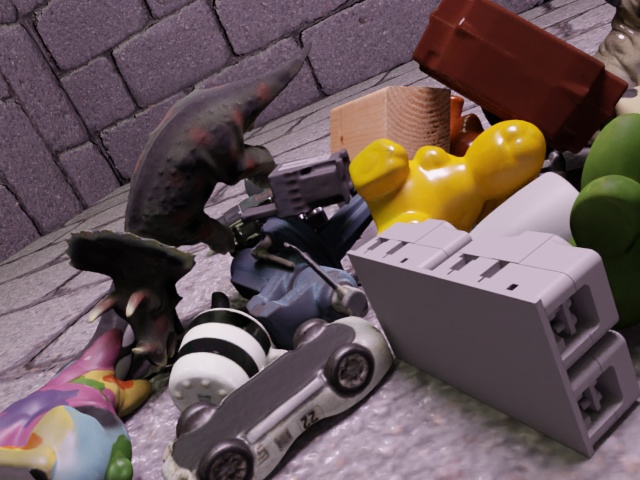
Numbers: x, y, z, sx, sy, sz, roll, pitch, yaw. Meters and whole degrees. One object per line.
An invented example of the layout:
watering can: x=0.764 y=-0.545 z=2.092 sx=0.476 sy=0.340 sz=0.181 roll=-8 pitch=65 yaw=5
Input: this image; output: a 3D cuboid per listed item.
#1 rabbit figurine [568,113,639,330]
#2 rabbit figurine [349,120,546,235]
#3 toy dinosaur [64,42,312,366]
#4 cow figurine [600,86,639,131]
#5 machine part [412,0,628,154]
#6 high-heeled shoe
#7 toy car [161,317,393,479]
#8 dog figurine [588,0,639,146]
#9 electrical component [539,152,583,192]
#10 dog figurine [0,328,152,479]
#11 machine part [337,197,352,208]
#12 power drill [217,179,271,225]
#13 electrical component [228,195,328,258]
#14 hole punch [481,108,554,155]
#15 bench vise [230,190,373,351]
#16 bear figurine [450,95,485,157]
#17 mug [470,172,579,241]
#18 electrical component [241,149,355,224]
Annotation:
rabbit figurine: x=0.214 y=0.009 z=0.320 sx=0.170 sy=0.159 sz=0.121 roll=-28 pitch=21 yaw=48
rabbit figurine: x=0.141 y=-0.047 z=0.526 sx=0.173 sy=0.122 sz=0.162 roll=-32 pitch=-27 yaw=24
toy dinosaur: x=-0.139 y=-0.075 z=0.587 sx=0.404 sy=0.131 sz=0.192 roll=-65 pitch=-12 yaw=2
cow figurine: x=0.338 y=-0.104 z=0.521 sx=0.127 sy=0.085 sz=0.195 roll=-18 pitch=22 yaw=7
machine part: x=0.206 y=-0.176 z=0.579 sx=0.087 sy=0.201 sz=0.201 roll=-61 pitch=-9 yaw=20
high-heeled shoe: x=-0.280 y=0.108 z=0.661 sx=0.249 sy=0.145 sz=0.086 roll=-34 pitch=19 yaw=-28
toy car: x=-0.032 y=0.130 z=0.426 sx=0.202 sy=0.056 sz=0.074 roll=-34 pitch=26 yaw=-20
dog figurine: x=0.356 y=-0.225 z=0.654 sx=0.172 sy=0.190 sz=0.121 roll=-20 pitch=19 yaw=22
electrical component: x=0.256 y=-0.058 z=0.563 sx=0.078 sy=0.045 sz=0.102 roll=-14 pitch=22 yaw=36
dog figurine: x=-0.212 y=0.165 z=0.489 sx=0.192 sy=0.108 sz=0.219 roll=-19 pitch=17 yaw=22
machine part: x=0.094 y=-0.065 z=0.739 sx=0.079 sy=0.079 sz=0.243 roll=-34 pitch=20 yaw=-22
power drill: x=-0.117 y=-0.077 z=1.043 sx=0.232 sy=0.086 sz=0.207 roll=-22 pitch=15 yaw=5
electrical component: x=-0.054 y=-0.010 z=0.729 sx=0.134 sy=0.058 sz=0.114 roll=-31 pitch=-21 yaw=1
hole punch: x=0.265 y=-0.174 z=0.738 sx=0.092 sy=0.115 sz=0.142 roll=-9 pitch=23 yaw=8
bench vise: x=0.005 y=0.006 z=0.594 sx=0.240 sy=0.128 sz=0.224 roll=-46 pitch=18 yaw=-22
bear figurine: x=0.188 y=-0.147 z=0.765 sx=0.120 sy=0.131 sz=0.196 roll=-5 pitch=9 yaw=-12
mug: x=0.176 y=0.009 z=0.452 sx=0.107 sy=0.080 sz=0.110 roll=-35 pitch=18 yaw=10
electrical component: x=-0.026 y=-0.054 z=0.548 sx=0.119 sy=0.047 sz=0.075 roll=-10 pitch=16 yaw=14
